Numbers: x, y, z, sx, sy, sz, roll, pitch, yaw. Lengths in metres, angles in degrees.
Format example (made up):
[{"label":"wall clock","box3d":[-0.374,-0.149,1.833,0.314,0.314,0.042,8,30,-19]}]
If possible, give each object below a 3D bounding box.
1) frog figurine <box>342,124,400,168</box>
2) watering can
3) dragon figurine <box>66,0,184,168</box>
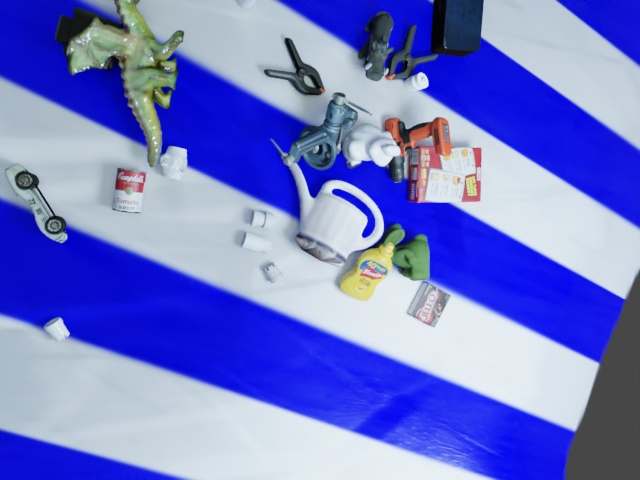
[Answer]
[{"label":"frog figurine","box3d":[0.137,-0.255,1.384,0.138,0.160,0.122,-13,98,-18]},{"label":"watering can","box3d":[0.004,-0.070,1.385,0.346,0.103,0.226,30,78,-8]},{"label":"dragon figurine","box3d":[-0.446,-0.388,1.174,0.242,0.122,0.410,11,90,-27]}]
